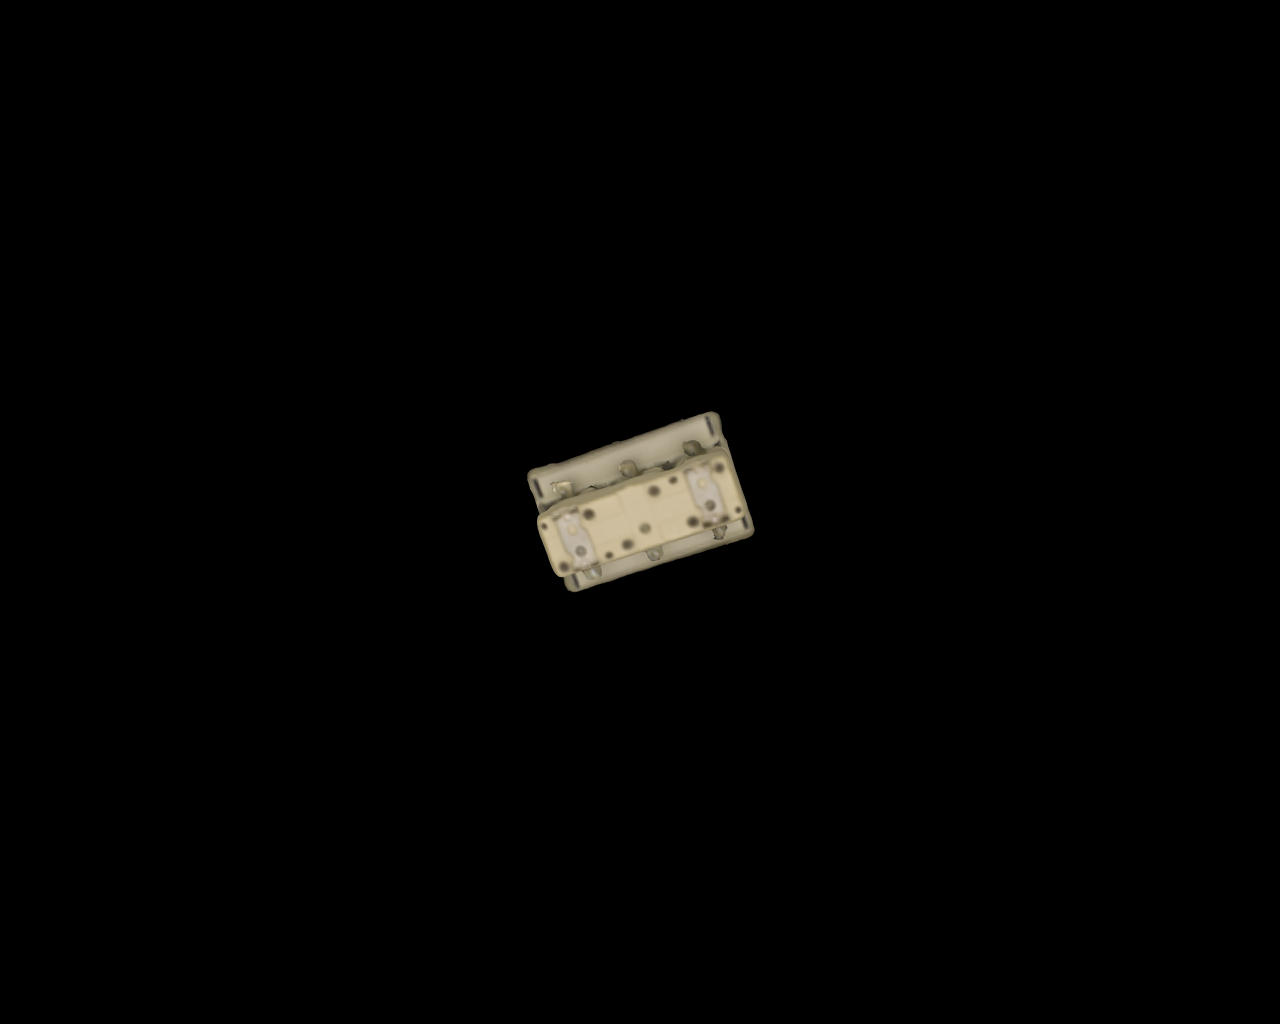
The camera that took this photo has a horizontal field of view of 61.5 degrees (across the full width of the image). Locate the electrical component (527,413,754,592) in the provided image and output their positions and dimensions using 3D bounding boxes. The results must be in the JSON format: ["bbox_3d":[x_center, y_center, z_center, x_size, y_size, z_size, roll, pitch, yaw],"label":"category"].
[{"bbox_3d":[0.001,-0.003,0.650,0.121,0.078,0.063,-18,11,4],"label":"electrical component"}]
